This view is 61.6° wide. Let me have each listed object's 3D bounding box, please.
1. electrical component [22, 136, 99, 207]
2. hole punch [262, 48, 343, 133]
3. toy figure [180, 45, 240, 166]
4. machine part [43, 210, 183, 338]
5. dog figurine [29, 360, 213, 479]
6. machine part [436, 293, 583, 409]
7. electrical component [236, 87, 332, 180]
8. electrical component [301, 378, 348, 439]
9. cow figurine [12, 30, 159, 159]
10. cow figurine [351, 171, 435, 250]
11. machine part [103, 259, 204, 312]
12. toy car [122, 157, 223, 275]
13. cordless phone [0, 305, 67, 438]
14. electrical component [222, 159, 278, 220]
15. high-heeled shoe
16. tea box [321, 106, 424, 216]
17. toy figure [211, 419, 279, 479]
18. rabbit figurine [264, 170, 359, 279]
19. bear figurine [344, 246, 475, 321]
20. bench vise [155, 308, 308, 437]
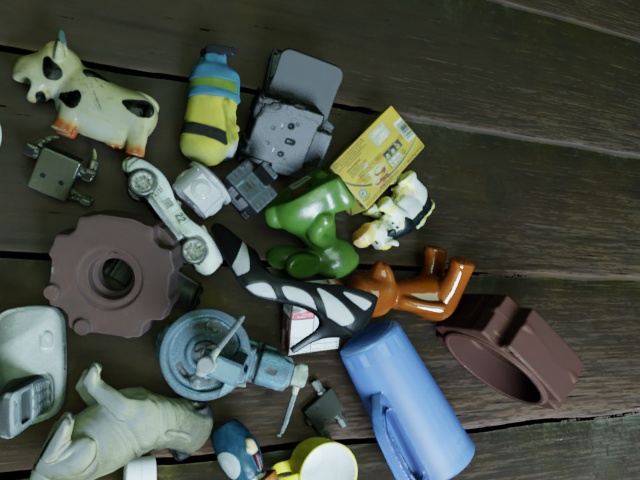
[{"bbox_3d":[-0.356,-0.098,0.741,0.102,0.045,0.078,18,105,-17],"label":"electrical component"},{"bbox_3d":[-0.037,-0.247,0.880,0.142,0.092,0.115,14,110,-24],"label":"hole punch"},{"bbox_3d":[-0.166,-0.201,0.814,0.089,0.082,0.180,0,90,-6],"label":"toy figure"},{"bbox_3d":[-0.271,0.045,0.713,0.179,0.056,0.179,0,98,-3],"label":"machine part"},{"bbox_3d":[-0.245,0.264,0.693,0.190,0.121,0.172,32,67,-17],"label":"dog figurine"},{"bbox_3d":[0.308,0.184,0.899,0.201,0.201,0.087,44,72,-13],"label":"machine part"},{"bbox_3d":[-0.053,-0.162,0.840,0.134,0.058,0.114,14,115,-19],"label":"electrical component"},{"bbox_3d":[0.003,0.270,0.856,0.063,0.021,0.094,-35,98,-22],"label":"electrical component"},{"bbox_3d":[-0.322,-0.200,0.745,0.195,0.085,0.127,20,82,-17],"label":"cow figurine"},{"bbox_3d":[0.127,-0.034,0.926,0.098,0.068,0.167,46,70,-18],"label":"cow figurine"},{"bbox_3d":[-0.232,0.053,0.776,0.139,0.039,0.084,35,66,-14],"label":"machine part"},{"bbox_3d":[-0.214,-0.035,0.774,0.056,0.073,0.201,-38,99,-19],"label":"toy car"},{"bbox_3d":[-0.356,0.151,0.631,0.089,0.184,0.146,-1,84,-19],"label":"cordless phone"},{"bbox_3d":[-0.104,-0.078,0.802,0.048,0.119,0.074,-45,104,-21],"label":"electrical component"},{"bbox_3d":[-0.037,0.043,0.762,0.145,0.086,0.249,-36,82,-9],"label":"high-heeled shoe"},{"bbox_3d":[0.086,-0.135,0.917,0.169,0.068,0.098,-45,101,-20],"label":"tea box"},{"bbox_3d":[-0.093,0.322,0.739,0.058,0.064,0.154,-30,72,-27],"label":"toy figure"},{"bbox_3d":[-0.002,-0.003,0.842,0.159,0.121,0.170,-36,113,-19],"label":"rabbit figurine"},{"bbox_3d":[0.131,0.068,0.880,0.196,0.120,0.131,12,99,-20],"label":"bear figurine"},{"bbox_3d":[-0.118,0.165,0.711,0.224,0.240,0.129,28,79,-1],"label":"bench vise"}]
